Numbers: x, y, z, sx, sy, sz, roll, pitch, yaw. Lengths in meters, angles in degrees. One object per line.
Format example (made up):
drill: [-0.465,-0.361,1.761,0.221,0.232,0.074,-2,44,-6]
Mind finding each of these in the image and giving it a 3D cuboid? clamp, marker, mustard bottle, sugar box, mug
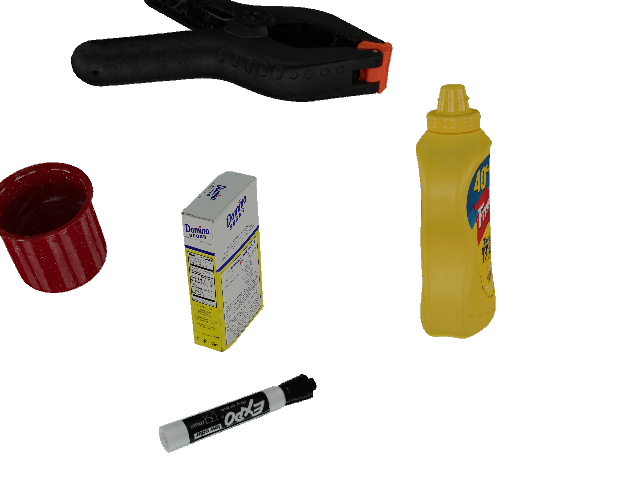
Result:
clamp: [-0.050,-0.106,0.596,0.171,0.039,0.120,15,45,15]
marker: [-0.056,0.121,0.760,0.120,0.020,0.020,-17,8,-27]
mustard bottle: [0.106,-0.027,0.840,0.058,0.192,0.096,3,18,21]
sugar box: [-0.103,0.023,1.138,0.048,0.176,0.093,13,37,22]
mug: [-0.237,-0.017,0.946,0.093,0.117,0.081,-8,-42,0]
